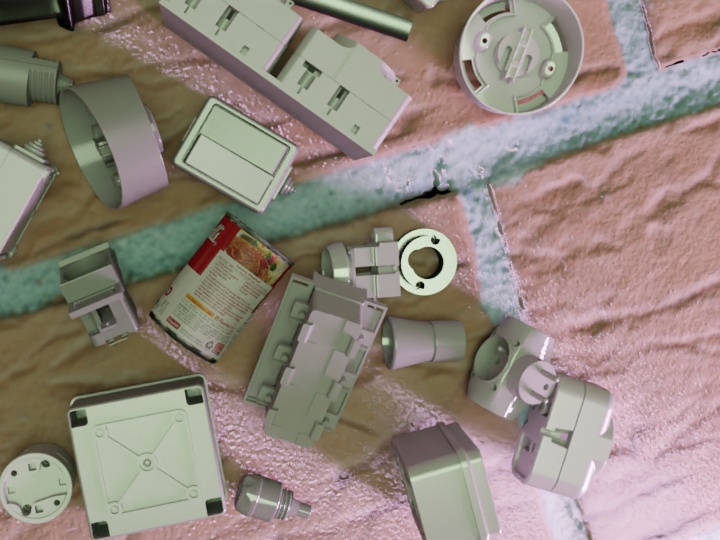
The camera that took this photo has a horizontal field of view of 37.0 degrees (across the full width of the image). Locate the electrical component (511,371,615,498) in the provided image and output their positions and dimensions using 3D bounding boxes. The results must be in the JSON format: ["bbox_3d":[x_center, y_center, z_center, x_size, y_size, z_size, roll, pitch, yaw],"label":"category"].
[{"bbox_3d":[0.173,0.138,0.900,0.059,0.054,0.095,18,91,-9],"label":"electrical component"}]

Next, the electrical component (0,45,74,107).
[{"bbox_3d":[-0.261,-0.148,0.825,0.081,0.043,0.043,8,93,-9],"label":"electrical component"}]

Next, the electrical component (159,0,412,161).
[{"bbox_3d":[-0.056,-0.164,0.821,0.186,0.105,0.060,35,89,-9],"label":"electrical component"}]

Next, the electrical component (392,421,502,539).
[{"bbox_3d":[0.068,0.172,0.858,0.057,0.113,0.078,-15,96,-4],"label":"electrical component"}]

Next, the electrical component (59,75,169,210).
[{"bbox_3d":[-0.186,-0.097,0.814,0.064,0.099,0.099,-21,96,-12],"label":"electrical component"}]

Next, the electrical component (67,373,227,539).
[{"bbox_3d":[-0.167,0.146,0.851,0.109,0.056,0.108,-10,95,-7],"label":"electrical component"}]

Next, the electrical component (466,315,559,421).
[{"bbox_3d":[0.133,0.085,0.879,0.044,0.079,0.077,28,90,-31],"label":"electrical component"}]

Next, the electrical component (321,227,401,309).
[{"bbox_3d":[0.000,0.000,0.871,0.055,0.048,0.066,-4,95,-15],"label":"electrical component"}]

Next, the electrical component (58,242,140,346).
[{"bbox_3d":[-0.201,0.021,0.833,0.042,0.081,0.063,-22,119,-6],"label":"electrical component"}]

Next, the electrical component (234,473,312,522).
[{"bbox_3d":[-0.070,0.189,0.879,0.061,0.035,0.035,19,91,-11],"label":"electrical component"}]

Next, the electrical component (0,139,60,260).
[{"bbox_3d":[-0.276,-0.062,0.819,0.061,0.062,0.096,29,89,-9],"label":"electrical component"}]

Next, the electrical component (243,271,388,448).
[{"bbox_3d":[-0.037,0.072,0.839,0.079,0.063,0.121,19,115,-9],"label":"electrical component"}]

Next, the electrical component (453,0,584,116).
[{"bbox_3d":[0.125,-0.174,0.867,0.099,0.064,0.099,-1,94,-8],"label":"electrical component"}]

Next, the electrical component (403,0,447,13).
[{"bbox_3d":[0.047,-0.266,0.858,0.100,0.048,0.099,41,88,-9],"label":"electrical component"}]

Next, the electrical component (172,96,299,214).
[{"bbox_3d":[-0.092,-0.086,0.844,0.096,0.061,0.061,30,89,-9],"label":"electrical component"}]

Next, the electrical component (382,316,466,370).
[{"bbox_3d":[0.054,0.059,0.885,0.065,0.044,0.044,-1,94,-13],"label":"electrical component"}]

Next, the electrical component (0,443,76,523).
[{"bbox_3d":[-0.252,0.165,0.845,0.055,0.047,0.055,-1,94,-8],"label":"electrical component"}]
